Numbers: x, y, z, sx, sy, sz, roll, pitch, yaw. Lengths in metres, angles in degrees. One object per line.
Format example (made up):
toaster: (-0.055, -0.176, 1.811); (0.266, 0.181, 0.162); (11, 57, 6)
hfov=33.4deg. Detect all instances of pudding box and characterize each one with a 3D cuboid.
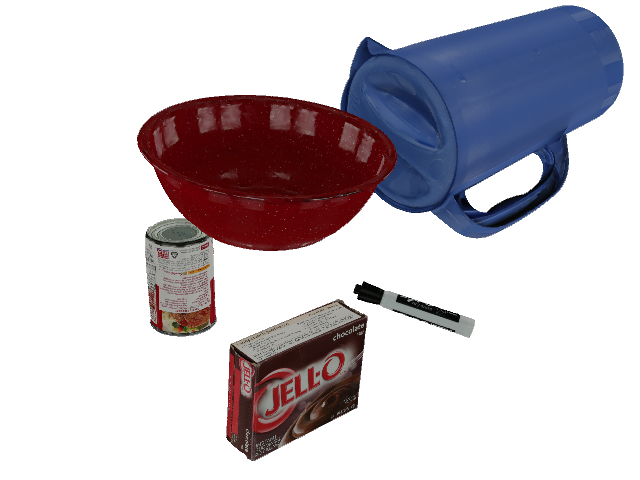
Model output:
pudding box: (-0.018, 0.105, 0.816); (0.113, 0.090, 0.039); (-22, 40, -39)

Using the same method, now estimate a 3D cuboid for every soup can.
soup can: (-0.141, 0.036, 1.078); (0.068, 0.102, 0.068); (0, 23, 0)

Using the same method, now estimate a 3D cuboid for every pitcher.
pitcher: (0.151, -0.113, 0.909); (0.242, 0.149, 0.145); (-24, 34, -34)

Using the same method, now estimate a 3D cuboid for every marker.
marker: (0.090, 0.066, 1.039); (0.121, 0.020, 0.020); (19, 1, 3)

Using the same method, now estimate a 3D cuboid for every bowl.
bowl: (-0.034, -0.038, 0.674); (0.162, 0.055, 0.162); (4, 28, -2)
